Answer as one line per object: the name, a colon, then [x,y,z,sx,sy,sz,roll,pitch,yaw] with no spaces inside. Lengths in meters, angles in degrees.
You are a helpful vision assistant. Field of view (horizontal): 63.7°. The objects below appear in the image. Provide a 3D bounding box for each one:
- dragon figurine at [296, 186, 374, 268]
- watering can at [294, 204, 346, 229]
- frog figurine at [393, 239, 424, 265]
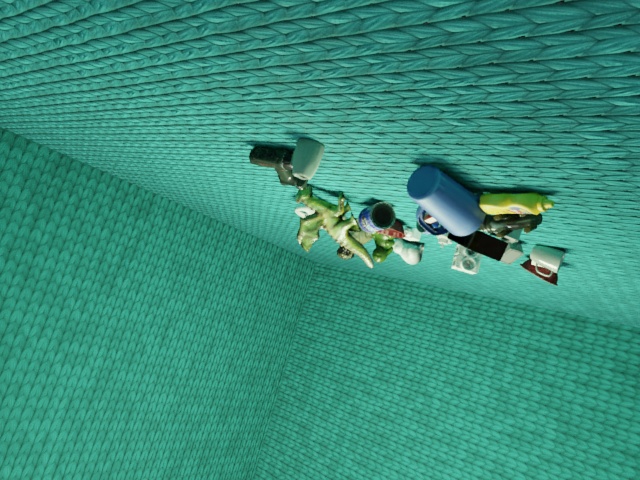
dragon figurine: [0.030,-0.037,1.981,0.243,0.409,0.122,-23,-176,1]
watering can: [0.007,-0.109,2.176,0.224,0.105,0.345,16,172,-8]
frog figurine: [0.407,0.055,2.465,0.159,0.122,0.138,5,-170,0]
